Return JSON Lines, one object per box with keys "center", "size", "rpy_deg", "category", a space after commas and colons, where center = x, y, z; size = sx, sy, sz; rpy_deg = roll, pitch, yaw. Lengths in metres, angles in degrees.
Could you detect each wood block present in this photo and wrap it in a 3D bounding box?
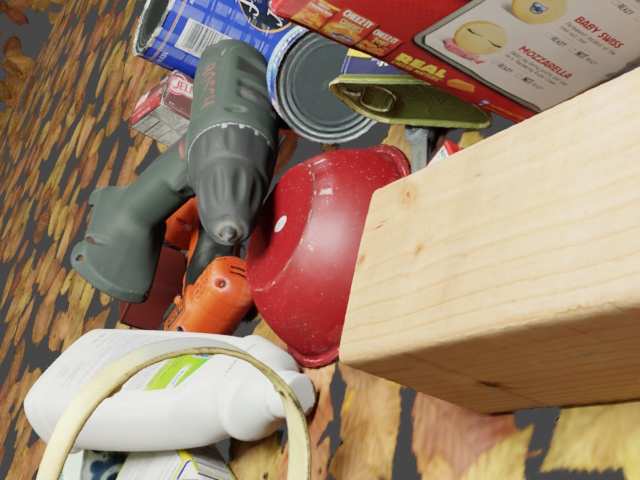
{"center": [0.102, 0.010, 0.427], "size": [0.206, 0.090, 0.090], "rpy_deg": [-23, 49, 59], "category": "wood block"}

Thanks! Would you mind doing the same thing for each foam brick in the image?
{"center": [-0.159, 0.045, 1.017], "size": [0.053, 0.051, 0.078], "rpy_deg": [-62, 23, 26], "category": "foam brick"}

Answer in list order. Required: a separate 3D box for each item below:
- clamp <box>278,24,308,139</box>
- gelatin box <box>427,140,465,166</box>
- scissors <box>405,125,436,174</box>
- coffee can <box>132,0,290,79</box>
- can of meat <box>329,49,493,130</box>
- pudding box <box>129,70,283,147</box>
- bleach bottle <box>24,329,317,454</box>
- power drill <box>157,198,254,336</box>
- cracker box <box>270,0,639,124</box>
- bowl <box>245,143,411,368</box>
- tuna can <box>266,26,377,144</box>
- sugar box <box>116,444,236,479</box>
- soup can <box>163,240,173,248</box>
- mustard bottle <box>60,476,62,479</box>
{"center": [-0.002, -0.186, 0.833], "size": [0.164, 0.036, 0.210], "rpy_deg": [69, -149, -73], "category": "clamp"}
{"center": [0.065, 0.001, 0.588], "size": [0.089, 0.030, 0.073], "rpy_deg": [-51, 31, 26], "category": "gelatin box"}
{"center": [0.075, -0.085, 0.665], "size": [0.096, 0.016, 0.202], "rpy_deg": [-39, 43, 33], "category": "scissors"}
{"center": [-0.076, -0.177, 0.921], "size": [0.103, 0.140, 0.103], "rpy_deg": [-48, 30, 39], "category": "coffee can"}
{"center": [0.065, -0.117, 0.636], "size": [0.102, 0.057, 0.084], "rpy_deg": [9, 75, 44], "category": "can of meat"}
{"center": [-0.102, -0.099, 0.941], "size": [0.090, 0.113, 0.039], "rpy_deg": [-14, 51, 62], "category": "pudding box"}
{"center": [-0.104, 0.111, 0.758], "size": [0.251, 0.068, 0.102], "rpy_deg": [-4, 37, 46], "category": "bleach bottle"}
{"center": [-0.109, 0.035, 0.915], "size": [0.185, 0.057, 0.187], "rpy_deg": [-49, 31, 36], "category": "power drill"}
{"center": [0.101, -0.146, 0.476], "size": [0.214, 0.164, 0.072], "rpy_deg": [-33, 43, 54], "category": "cracker box"}
{"center": [-0.005, 0.001, 0.716], "size": [0.162, 0.055, 0.162], "rpy_deg": [-47, 30, 39], "category": "bowl"}
{"center": [0.006, -0.113, 0.754], "size": [0.086, 0.086, 0.034], "rpy_deg": [-63, 22, 11], "category": "tuna can"}
{"center": [-0.103, 0.194, 0.771], "size": [0.093, 0.048, 0.176], "rpy_deg": [-63, 26, 4], "category": "sugar box"}
{"center": [-0.173, -0.019, 1.084], "size": [0.102, 0.068, 0.068], "rpy_deg": [-30, 43, 56], "category": "soup can"}
{"center": [-0.226, 0.215, 1.004], "size": [0.096, 0.058, 0.191], "rpy_deg": [-32, 41, 38], "category": "mustard bottle"}
